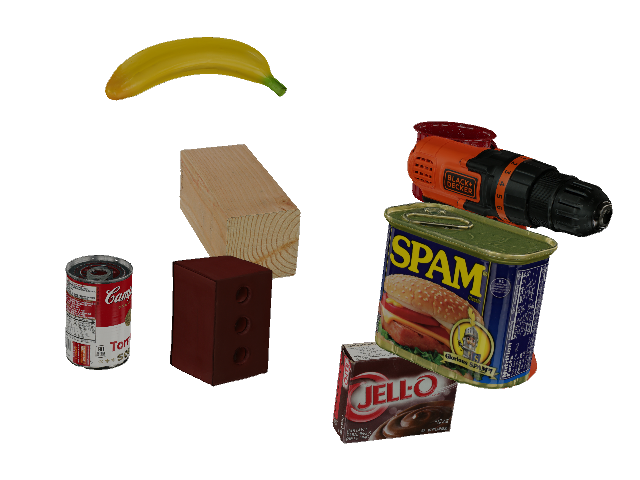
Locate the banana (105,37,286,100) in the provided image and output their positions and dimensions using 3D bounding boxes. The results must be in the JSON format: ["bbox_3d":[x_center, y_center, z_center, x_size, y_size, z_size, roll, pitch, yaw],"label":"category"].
[{"bbox_3d":[-0.129,-0.176,1.079,0.197,0.070,0.037,-7,-39,-29],"label":"banana"}]

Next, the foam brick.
[{"bbox_3d":[-0.070,0.054,0.752,0.052,0.078,0.051,-9,17,-41],"label":"foam brick"}]

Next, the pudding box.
[{"bbox_3d":[0.072,0.139,1.003,0.113,0.090,0.039,-4,28,-19],"label":"pudding box"}]

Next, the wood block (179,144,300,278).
[{"bbox_3d":[-0.104,-0.037,1.321,0.090,0.090,0.206,-7,29,-21],"label":"wood block"}]

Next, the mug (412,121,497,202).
[{"bbox_3d":[0.157,-0.087,1.217,0.117,0.081,0.093,-10,23,-39],"label":"mug"}]

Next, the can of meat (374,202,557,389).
[{"bbox_3d":[0.081,0.031,0.627,0.057,0.084,0.102,-11,24,-44],"label":"can of meat"}]

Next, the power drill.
[{"bbox_3d":[0.144,0.019,0.857,0.057,0.188,0.185,-15,27,-39],"label":"power drill"}]

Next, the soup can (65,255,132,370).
[{"bbox_3d":[-0.231,0.075,1.109,0.068,0.102,0.068,5,21,-2],"label":"soup can"}]
